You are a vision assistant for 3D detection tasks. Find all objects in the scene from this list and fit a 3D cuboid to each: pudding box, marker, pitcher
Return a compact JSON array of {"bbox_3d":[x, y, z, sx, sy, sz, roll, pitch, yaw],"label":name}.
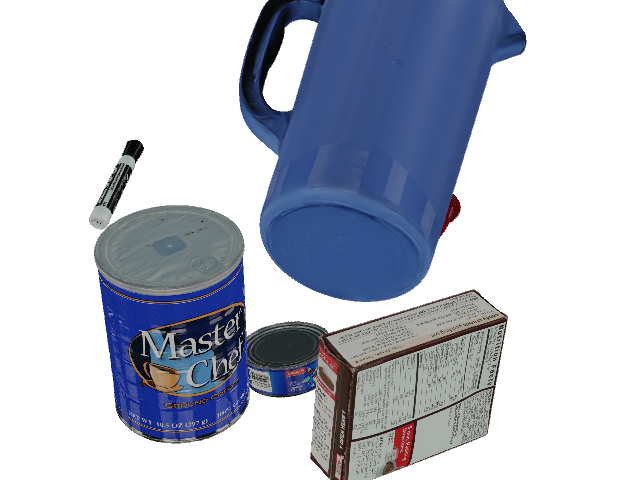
[{"bbox_3d":[0.051,0.086,0.622,0.113,0.090,0.039,-15,34,-30],"label":"pudding box"},{"bbox_3d":[-0.204,-0.060,1.077,0.020,0.121,0.020,8,-43,8],"label":"marker"},{"bbox_3d":[0.031,-0.085,0.714,0.149,0.242,0.145,-21,-52,40],"label":"pitcher"}]

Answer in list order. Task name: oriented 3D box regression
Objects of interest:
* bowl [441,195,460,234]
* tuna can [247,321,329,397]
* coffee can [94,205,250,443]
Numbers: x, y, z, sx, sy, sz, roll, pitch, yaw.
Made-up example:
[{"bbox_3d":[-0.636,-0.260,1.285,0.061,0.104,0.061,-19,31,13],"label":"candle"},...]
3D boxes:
[{"bbox_3d":[0.067,-0.020,1.147,0.162,0.055,0.162,3,25,-2],"label":"bowl"},{"bbox_3d":[-0.031,0.111,0.999,0.086,0.034,0.086,-7,24,3],"label":"tuna can"},{"bbox_3d":[-0.104,0.060,0.771,0.103,0.140,0.103,0,34,0],"label":"coffee can"}]
